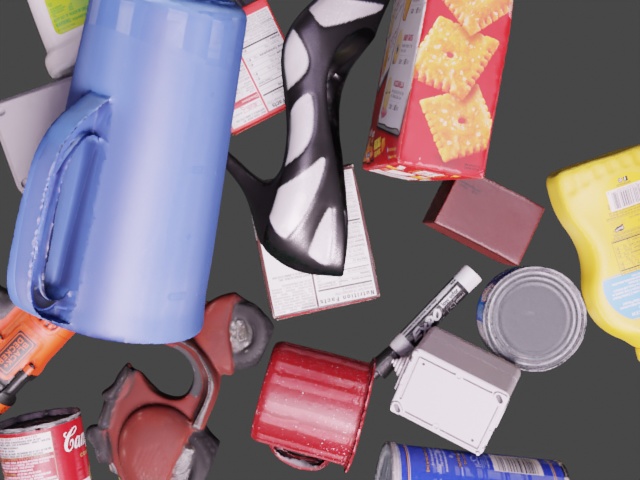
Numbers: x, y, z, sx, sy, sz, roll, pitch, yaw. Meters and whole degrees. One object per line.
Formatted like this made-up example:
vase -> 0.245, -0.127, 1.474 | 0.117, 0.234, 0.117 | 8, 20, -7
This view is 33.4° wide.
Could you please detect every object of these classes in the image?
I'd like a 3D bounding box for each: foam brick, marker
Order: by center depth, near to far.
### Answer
foam brick -> 0.132, -0.020, 0.866 | 0.078, 0.051, 0.053 | 27, 88, -4
marker -> 0.085, 0.070, 0.881 | 0.020, 0.020, 0.121 | 44, 88, -3

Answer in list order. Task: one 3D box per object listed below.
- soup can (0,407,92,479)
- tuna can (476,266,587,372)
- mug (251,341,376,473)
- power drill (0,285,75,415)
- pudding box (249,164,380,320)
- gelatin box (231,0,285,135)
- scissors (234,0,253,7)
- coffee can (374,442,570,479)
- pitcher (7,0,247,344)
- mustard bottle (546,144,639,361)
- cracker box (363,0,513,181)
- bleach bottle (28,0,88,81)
soup can -> -0.215, 0.190, 0.841 | 0.068, 0.068, 0.102 | -9, 92, -3
tuna can -> 0.173, 0.064, 0.878 | 0.086, 0.034, 0.086 | 0, 91, -3
mug -> -0.008, 0.137, 0.850 | 0.081, 0.093, 0.117 | 15, 126, 1
power drill -> -0.305, 0.060, 0.841 | 0.187, 0.057, 0.184 | 44, 85, -6
pudding box -> -0.006, 0.001, 0.865 | 0.090, 0.039, 0.113 | -11, 93, -4
gelatin box -> -0.058, -0.140, 0.862 | 0.073, 0.030, 0.089 | -27, 99, -3
scissors -> -0.091, -0.275, 0.867 | 0.201, 0.016, 0.096 | 43, 84, -9
coffee can -> 0.117, 0.218, 0.843 | 0.140, 0.103, 0.103 | 7, 91, -4
pitcher -> -0.131, -0.056, 0.748 | 0.144, 0.149, 0.243 | 9, 104, -16
mustard bottle -> 0.258, 0.023, 0.870 | 0.096, 0.058, 0.191 | -18, 92, -9
cracker box -> 0.094, -0.152, 0.805 | 0.072, 0.164, 0.214 | 11, 91, -6
bleach bottle -> -0.210, -0.259, 0.838 | 0.102, 0.068, 0.251 | -23, 90, -3
